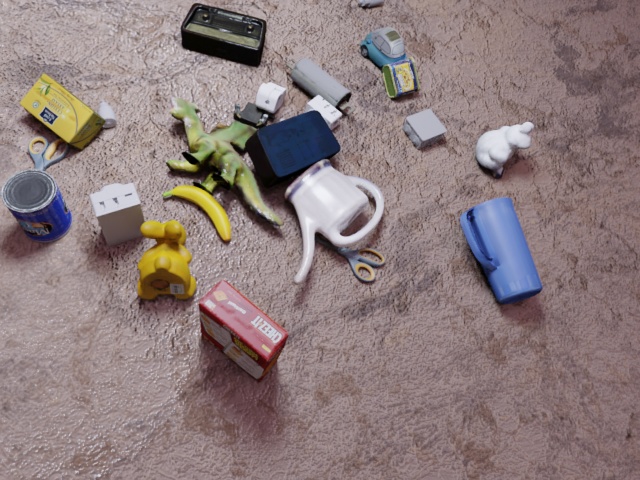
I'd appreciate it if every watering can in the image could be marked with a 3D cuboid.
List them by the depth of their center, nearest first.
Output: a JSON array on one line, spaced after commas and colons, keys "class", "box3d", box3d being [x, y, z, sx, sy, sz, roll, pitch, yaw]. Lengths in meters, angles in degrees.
[{"class": "watering can", "box3d": [0.004, -0.062, 1.228, 0.226, 0.102, 0.353, 43, 58, 13]}]

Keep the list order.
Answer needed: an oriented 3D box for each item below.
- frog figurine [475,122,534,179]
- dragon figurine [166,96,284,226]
[{"class": "frog figurine", "box3d": [0.504, -0.266, 1.414, 0.123, 0.156, 0.140, 36, 61, 9]}, {"class": "dragon figurine", "box3d": [-0.217, -0.214, 1.281, 0.410, 0.120, 0.248, 34, 53, -3]}]
